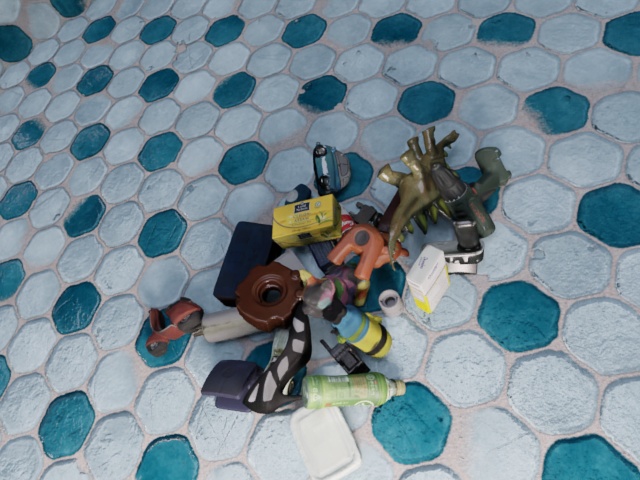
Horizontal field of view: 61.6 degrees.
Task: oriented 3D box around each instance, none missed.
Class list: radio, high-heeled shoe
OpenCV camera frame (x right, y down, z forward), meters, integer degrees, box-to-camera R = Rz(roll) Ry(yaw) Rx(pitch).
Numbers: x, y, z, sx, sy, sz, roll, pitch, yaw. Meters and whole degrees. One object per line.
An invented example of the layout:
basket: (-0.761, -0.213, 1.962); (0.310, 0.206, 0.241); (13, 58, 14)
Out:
radio: (-0.187, 0.066, 1.442); (0.131, 0.073, 0.229); (4, 64, 22)
high-heeled shoe: (-0.096, 0.264, 1.214); (0.145, 0.086, 0.249); (-3, 63, 7)

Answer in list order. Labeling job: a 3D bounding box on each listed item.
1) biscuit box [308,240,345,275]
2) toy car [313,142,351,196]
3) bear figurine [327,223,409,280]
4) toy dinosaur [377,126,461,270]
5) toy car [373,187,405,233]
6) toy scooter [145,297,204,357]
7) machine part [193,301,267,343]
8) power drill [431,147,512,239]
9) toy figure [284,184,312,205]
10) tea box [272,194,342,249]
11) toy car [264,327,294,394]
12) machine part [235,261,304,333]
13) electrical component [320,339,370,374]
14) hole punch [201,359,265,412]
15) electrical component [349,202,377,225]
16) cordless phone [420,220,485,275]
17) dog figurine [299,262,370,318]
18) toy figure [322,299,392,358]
biscuit box: (-0.003, -0.004, 1.420); (0.063, 0.059, 0.203); (-29, 55, 5)
toy car: (0.036, -0.195, 1.498); (0.103, 0.109, 0.162); (-10, 65, -5)
bear figurine: (0.124, 0.031, 1.287); (0.120, 0.195, 0.132); (31, 90, 28)
toy dinosaur: (0.244, -0.124, 1.292); (0.471, 0.198, 0.105); (-48, 11, -34)
toy car: (0.212, -0.093, 1.396); (0.089, 0.053, 0.202); (15, 62, 33)
toy scooter: (-0.399, 0.212, 1.434); (0.184, 0.075, 0.135); (-37, 54, 2)
machine part: (-0.209, 0.207, 1.361); (0.243, 0.079, 0.079); (-15, 56, 12)
power drill: (0.368, -0.135, 1.278); (0.086, 0.231, 0.207); (-12, 31, 47)
toy figure: (-0.084, -0.087, 1.506); (0.154, 0.057, 0.064); (-55, 19, -14)
tea box: (-0.033, -0.045, 1.375); (0.170, 0.068, 0.098); (-14, 57, 20)
toy car: (-0.086, 0.286, 1.279); (0.074, 0.056, 0.202); (6, 63, 24)
machine part: (-0.118, 0.134, 1.301); (0.179, 0.056, 0.179); (-4, 55, 6)
electrical component: (0.055, 0.263, 1.231); (0.048, 0.074, 0.119); (-40, 52, -5)
hole punch: (-0.209, 0.337, 1.278); (0.142, 0.092, 0.116); (-2, 56, 24)
electrical component: (0.123, -0.064, 1.432); (0.094, 0.021, 0.063); (32, 75, 33)
cordless phone: (0.297, 0.008, 1.224); (0.147, 0.184, 0.089); (-2, 64, 19)
dog figurine: (0.030, 0.106, 1.246); (0.109, 0.219, 0.191); (21, 70, 26)
toy figure: (0.086, 0.202, 1.195); (0.082, 0.180, 0.089); (-35, 40, 21)
